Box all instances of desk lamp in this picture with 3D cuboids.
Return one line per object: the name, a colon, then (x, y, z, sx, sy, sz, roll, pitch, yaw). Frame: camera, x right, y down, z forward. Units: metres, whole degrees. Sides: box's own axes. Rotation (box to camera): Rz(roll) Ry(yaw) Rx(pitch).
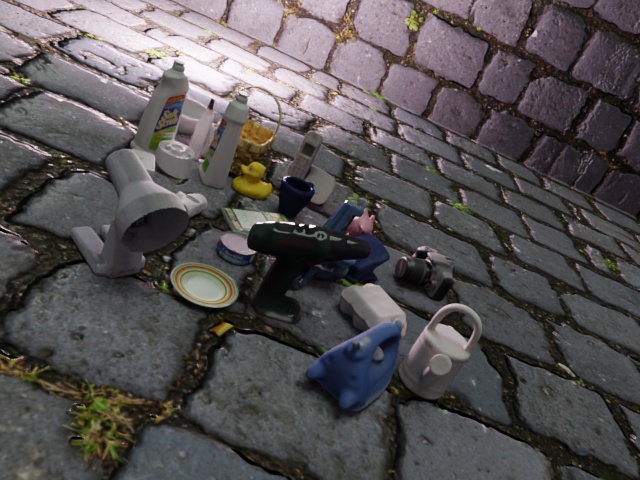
desk lamp: (-0.338, -0.036, 1.004, 0.118, 0.213, 0.202, -8, 42, -48)

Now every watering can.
watering can: (0.238, 0.210, 1.098, 0.101, 0.194, 0.173, 21, 27, -11)

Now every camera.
camera: (0.264, 0.068, 1.474, 0.137, 0.101, 0.143, 14, 29, -22)

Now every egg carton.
egg carton: (0.114, 0.156, 1.221, 0.108, 0.069, 0.150, -2, 38, -43)

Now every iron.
iron: (0.095, 0.202, 1.045, 0.118, 0.141, 0.259, 38, 29, 22)

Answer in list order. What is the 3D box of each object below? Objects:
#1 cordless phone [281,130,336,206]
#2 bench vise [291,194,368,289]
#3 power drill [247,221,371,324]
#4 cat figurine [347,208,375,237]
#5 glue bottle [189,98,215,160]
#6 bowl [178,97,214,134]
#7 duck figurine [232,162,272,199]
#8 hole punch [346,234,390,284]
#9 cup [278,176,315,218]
cordless phone: (-0.014, -0.202, 1.613, 0.147, 0.185, 0.094, 26, 27, 0)
bench vise: (0.018, 0.008, 1.232, 0.121, 0.219, 0.208, 37, 29, 21)
power drill: (-0.042, 0.057, 1.106, 0.230, 0.208, 0.075, 18, 28, -16)
cat figurine: (0.109, -0.030, 1.493, 0.067, 0.117, 0.128, 35, 28, 16)
glue bottle: (-0.313, -0.303, 1.542, 0.037, 0.173, 0.078, 22, 27, -9)
bowl: (-0.400, -0.356, 1.667, 0.168, 0.074, 0.167, 21, 27, -11)
duck figurine: (-0.171, -0.163, 1.515, 0.105, 0.086, 0.077, 20, 28, -13)
hole punch: (0.100, 0.041, 1.388, 0.101, 0.091, 0.108, 3, 35, -38)
cup: (-0.065, -0.109, 1.504, 0.091, 0.095, 0.118, 36, 29, 19)
